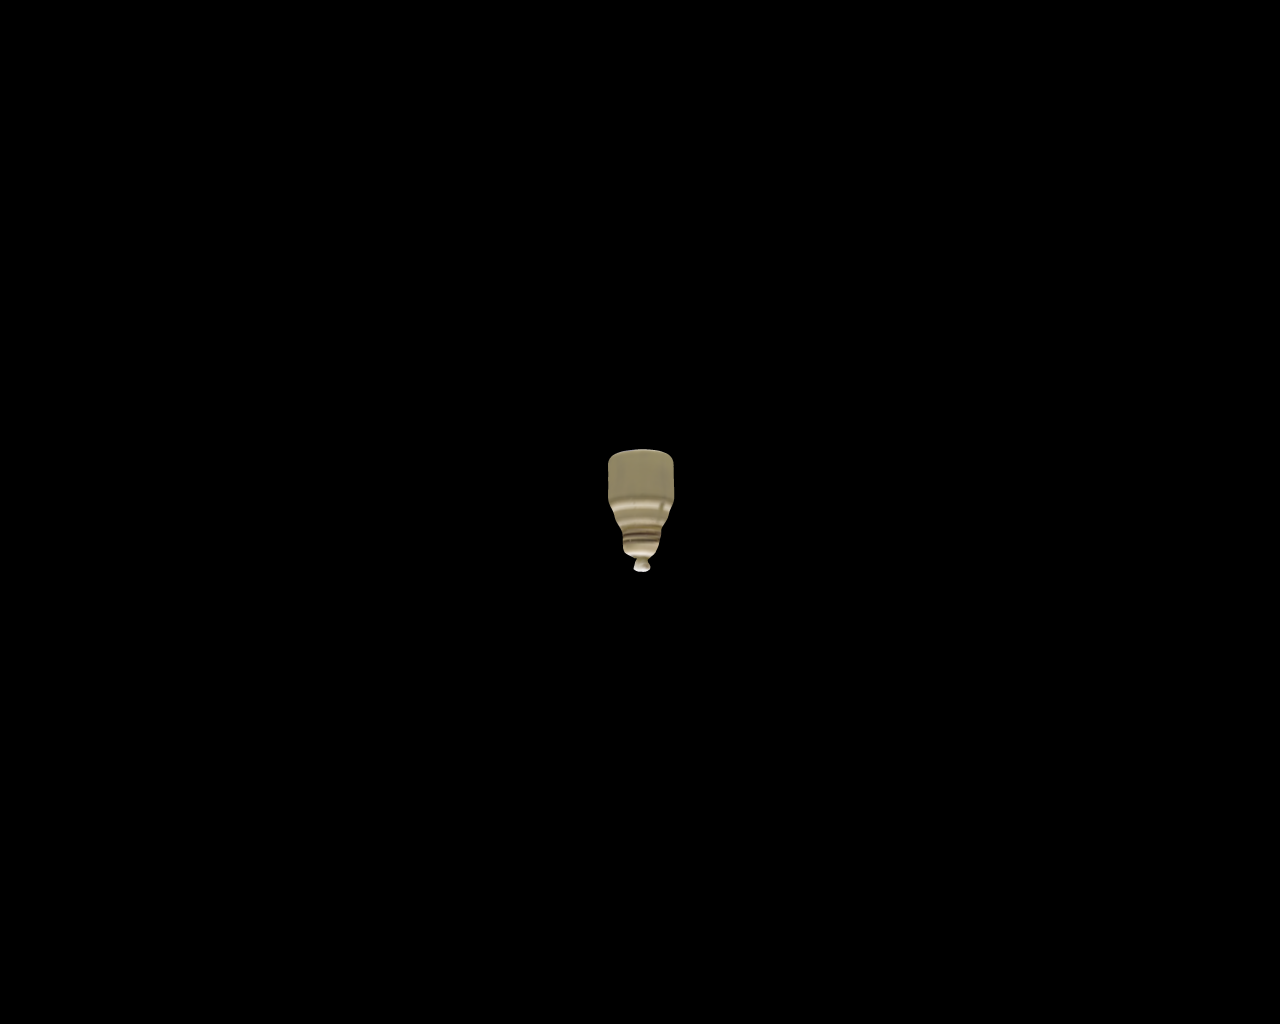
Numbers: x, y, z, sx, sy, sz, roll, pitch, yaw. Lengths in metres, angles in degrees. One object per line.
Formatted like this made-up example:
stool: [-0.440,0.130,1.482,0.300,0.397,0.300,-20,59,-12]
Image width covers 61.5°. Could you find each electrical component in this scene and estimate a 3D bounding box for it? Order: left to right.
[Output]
electrical component: [0.001,-0.003,0.650,0.040,0.078,0.040,0,-11,0]
